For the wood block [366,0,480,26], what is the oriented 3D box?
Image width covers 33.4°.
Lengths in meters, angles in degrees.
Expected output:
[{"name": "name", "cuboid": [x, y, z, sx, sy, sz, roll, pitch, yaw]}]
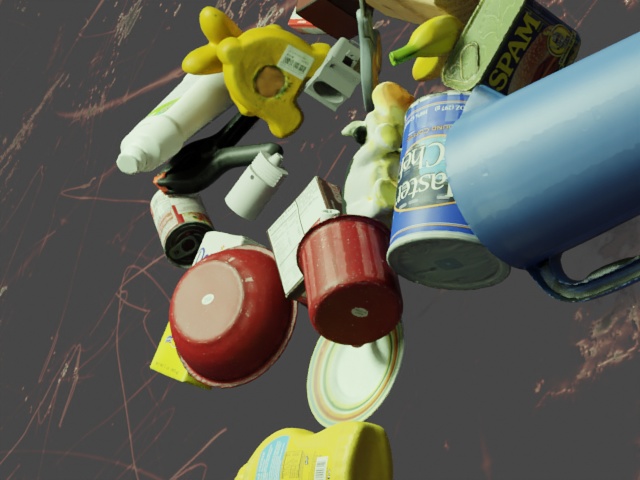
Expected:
[{"name": "wood block", "cuboid": [0.111, -0.272, 1.084, 0.090, 0.090, 0.206, -62, 33, 4]}]

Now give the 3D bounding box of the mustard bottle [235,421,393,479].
[{"name": "mustard bottle", "cuboid": [-0.017, 0.218, 0.962, 0.192, 0.058, 0.096, -17, 63, 49]}]

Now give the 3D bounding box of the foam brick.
[{"name": "foam brick", "cuboid": [0.018, -0.273, 1.228, 0.051, 0.078, 0.053, -20, 55, 47]}]

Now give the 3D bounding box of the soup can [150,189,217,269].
[{"name": "soup can", "cuboid": [-0.170, -0.020, 1.331, 0.068, 0.068, 0.102, -53, 34, 17]}]

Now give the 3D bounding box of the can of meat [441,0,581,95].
[{"name": "can of meat", "cuboid": [0.169, -0.159, 0.931, 0.102, 0.083, 0.058, -61, 33, 5]}]

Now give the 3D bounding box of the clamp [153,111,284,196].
[{"name": "clamp", "cuboid": [-0.126, -0.112, 1.318, 0.171, 0.039, 0.120, -20, 37, 13]}]

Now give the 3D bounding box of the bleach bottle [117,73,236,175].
[{"name": "bleach bottle", "cuboid": [-0.178, -0.147, 1.320, 0.103, 0.068, 0.250, -25, 17, 36]}]

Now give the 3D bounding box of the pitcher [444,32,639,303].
[{"name": "pitcher", "cuboid": [0.224, -0.069, 0.769, 0.243, 0.149, 0.145, -27, 31, 39]}]

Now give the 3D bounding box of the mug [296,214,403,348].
[{"name": "mug", "cuboid": [0.028, 0.047, 0.945, 0.081, 0.093, 0.117, -98, 5, -49]}]

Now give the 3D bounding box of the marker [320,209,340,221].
[{"name": "marker", "cuboid": [0.007, 0.031, 1.047, 0.020, 0.020, 0.121, 26, 117, 57]}]

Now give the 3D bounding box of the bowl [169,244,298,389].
[{"name": "bowl", "cuboid": [-0.105, 0.073, 1.137, 0.162, 0.055, 0.162, -12, 65, 26]}]

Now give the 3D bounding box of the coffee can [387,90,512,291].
[{"name": "coffee can", "cuboid": [0.116, -0.041, 0.909, 0.103, 0.102, 0.140, -21, 52, 47]}]

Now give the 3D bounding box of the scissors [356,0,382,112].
[{"name": "scissors", "cuboid": [0.049, -0.229, 1.098, 0.016, 0.202, 0.096, 0, 36, 10]}]

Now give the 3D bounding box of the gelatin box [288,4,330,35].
[{"name": "gelatin box", "cuboid": [0.006, -0.296, 1.305, 0.073, 0.030, 0.089, 20, 84, 58]}]

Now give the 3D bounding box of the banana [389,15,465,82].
[{"name": "banana", "cuboid": [0.107, -0.180, 0.998, 0.070, 0.197, 0.037, -18, 88, 12]}]

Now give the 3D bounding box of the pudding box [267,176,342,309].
[{"name": "pudding box", "cuboid": [-0.007, 0.001, 1.114, 0.090, 0.039, 0.113, -48, 34, 24]}]

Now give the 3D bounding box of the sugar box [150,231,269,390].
[{"name": "sugar box", "cuboid": [-0.128, 0.079, 1.225, 0.093, 0.048, 0.176, 7, 75, 56]}]
